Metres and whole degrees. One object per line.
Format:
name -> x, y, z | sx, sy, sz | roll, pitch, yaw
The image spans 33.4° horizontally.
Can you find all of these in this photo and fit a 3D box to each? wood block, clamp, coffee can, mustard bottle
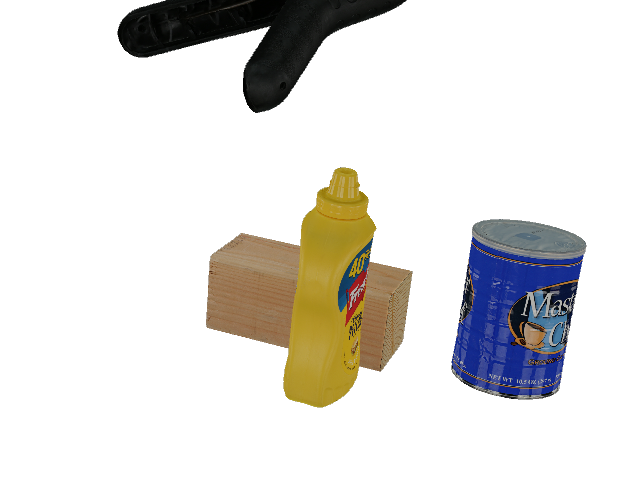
wood block -> -0.014, 0.066, 1.182 | 0.206, 0.091, 0.090 | 13, 22, 17
clamp -> -0.005, -0.118, 0.536 | 0.171, 0.039, 0.120 | -31, 46, -18
coffee can -> 0.181, 0.061, 0.984 | 0.103, 0.140, 0.103 | 6, 16, -2
mustard bottle -> 0.010, 0.033, 0.869 | 0.058, 0.192, 0.096 | 14, 25, 17
